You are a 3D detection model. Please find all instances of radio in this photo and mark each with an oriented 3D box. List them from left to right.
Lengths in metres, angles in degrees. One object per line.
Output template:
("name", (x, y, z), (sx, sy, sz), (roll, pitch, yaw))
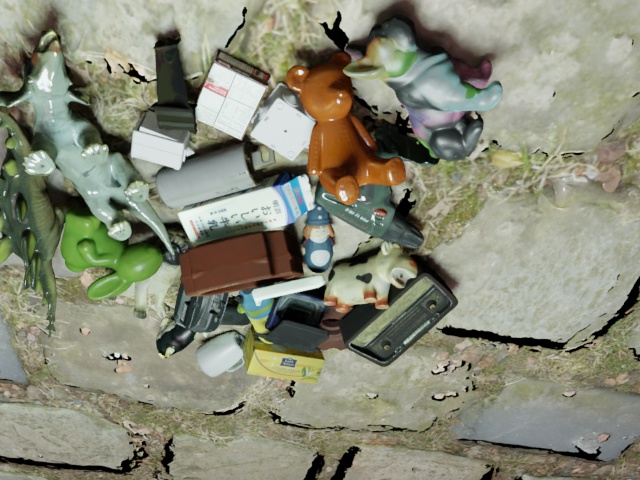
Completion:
("radio", (0.162, 0.152, 1.108), (0.131, 0.073, 0.229), (36, 109, -28))

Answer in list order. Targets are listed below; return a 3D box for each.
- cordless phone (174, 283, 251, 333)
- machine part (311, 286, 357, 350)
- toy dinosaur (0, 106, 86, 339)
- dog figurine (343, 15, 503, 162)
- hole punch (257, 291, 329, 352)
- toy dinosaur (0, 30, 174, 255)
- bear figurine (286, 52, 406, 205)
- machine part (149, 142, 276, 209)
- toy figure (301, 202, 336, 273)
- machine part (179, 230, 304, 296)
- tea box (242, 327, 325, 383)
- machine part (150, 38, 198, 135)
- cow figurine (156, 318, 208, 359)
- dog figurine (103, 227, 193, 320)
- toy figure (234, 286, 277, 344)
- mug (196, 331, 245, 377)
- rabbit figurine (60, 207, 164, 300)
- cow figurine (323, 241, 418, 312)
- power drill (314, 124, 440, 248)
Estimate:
("cordless phone", (-0.208, 0.126, 1.146), (0.184, 0.089, 0.146), (10, 101, -41))
("machine part", (0.028, 0.178, 1.192), (0.179, 0.056, 0.179), (1, 133, 1))
("toy dinosaur", (-0.501, -0.025, 0.932), (0.105, 0.199, 0.470), (5, 132, 2))
("dog figurine", (0.135, -0.218, 0.783), (0.219, 0.108, 0.191), (13, 136, -4))
("hole punch", (-0.047, 0.165, 1.097), (0.142, 0.092, 0.115), (16, 143, -21))
("toy dinosaur", (-0.370, -0.130, 0.866), (0.131, 0.192, 0.404), (-28, 144, -7))
("bear figurine", (0.034, -0.166, 0.780), (0.120, 0.132, 0.195), (-20, 113, -21))
("machine part", (-0.188, -0.108, 0.917), (0.243, 0.079, 0.079), (-13, 131, 15))
("toy figure", (-0.001, -0.004, 1.023), (0.064, 0.058, 0.154), (-26, 138, -27))
("machine part", (-0.139, 0.043, 0.982), (0.202, 0.087, 0.201), (-11, 173, 7))
("tea box", (-0.084, 0.262, 1.225), (0.169, 0.098, 0.068), (15, 109, -19))
("machine part", (-0.222, -0.230, 0.806), (0.084, 0.039, 0.138), (14, 120, 20))
("cow figurine", (-0.301, 0.200, 1.202), (0.167, 0.098, 0.068), (-33, 117, 29))
("dog figurine", (-0.343, 0.037, 1.072), (0.172, 0.121, 0.190), (28, 103, 7))
("toy figure", (-0.125, 0.148, 1.148), (0.082, 0.089, 0.179), (-4, 136, 14))
("mug", (-0.221, 0.273, 1.279), (0.107, 0.081, 0.109), (-34, 120, 17))
("rabbit figurine", (-0.374, 0.031, 0.969), (0.170, 0.121, 0.159), (22, 92, 5))
("cow figurine", (0.102, 0.068, 1.050), (0.195, 0.127, 0.085), (-14, 152, 37))
("power drill", (0.121, -0.089, 0.928), (0.232, 0.086, 0.207), (20, 139, -12))
